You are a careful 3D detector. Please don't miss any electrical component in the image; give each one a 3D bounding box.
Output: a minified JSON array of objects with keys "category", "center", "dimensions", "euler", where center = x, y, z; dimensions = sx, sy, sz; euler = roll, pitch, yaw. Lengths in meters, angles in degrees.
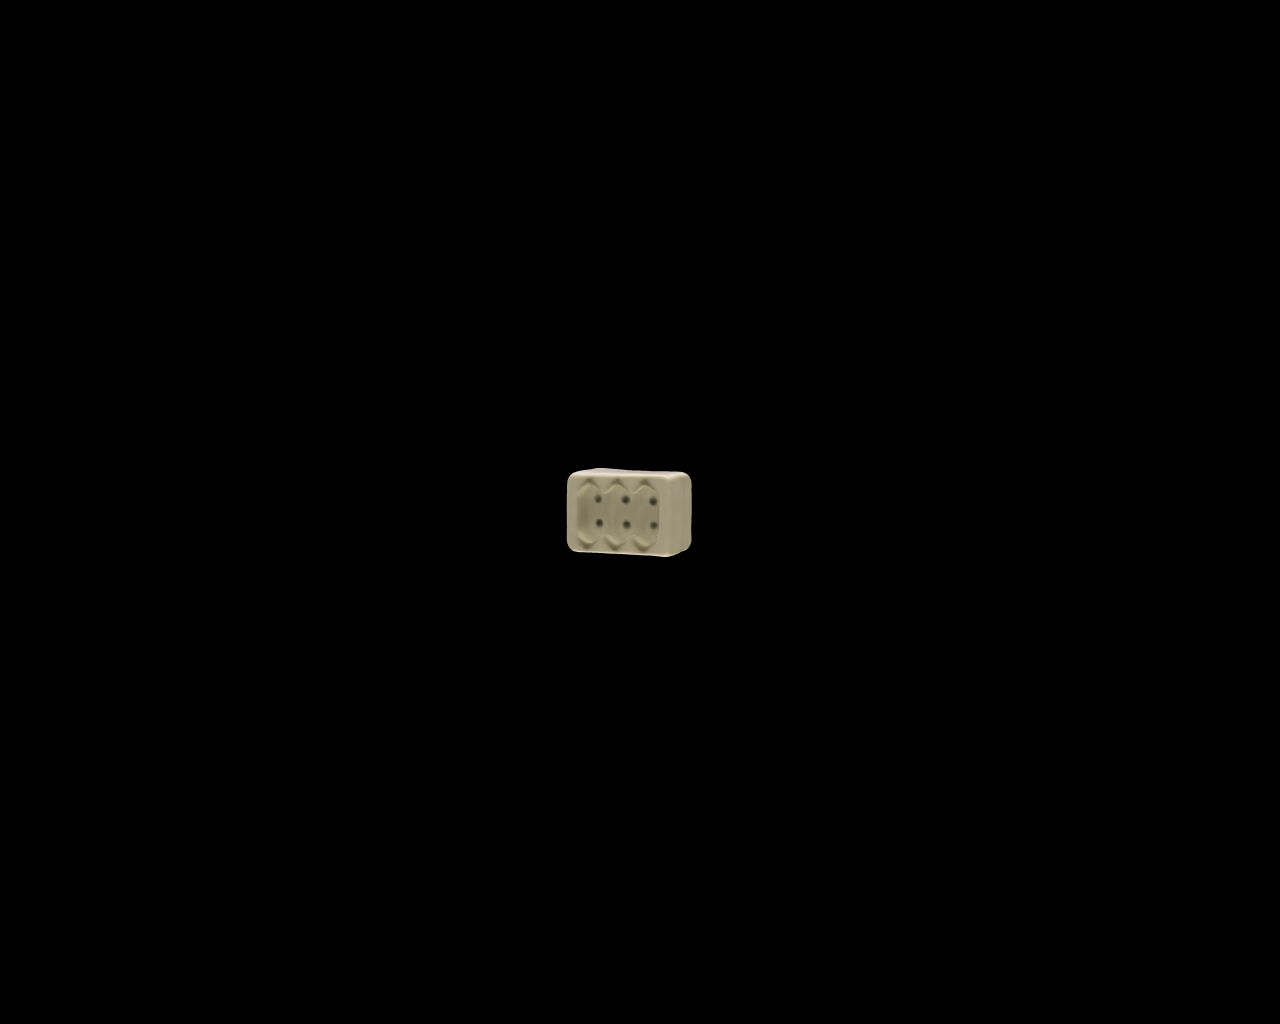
[{"category":"electrical component","center":[0.001,-0.003,0.650],"dimensions":[0.066,0.047,0.077],"euler":[3,8,22]}]
